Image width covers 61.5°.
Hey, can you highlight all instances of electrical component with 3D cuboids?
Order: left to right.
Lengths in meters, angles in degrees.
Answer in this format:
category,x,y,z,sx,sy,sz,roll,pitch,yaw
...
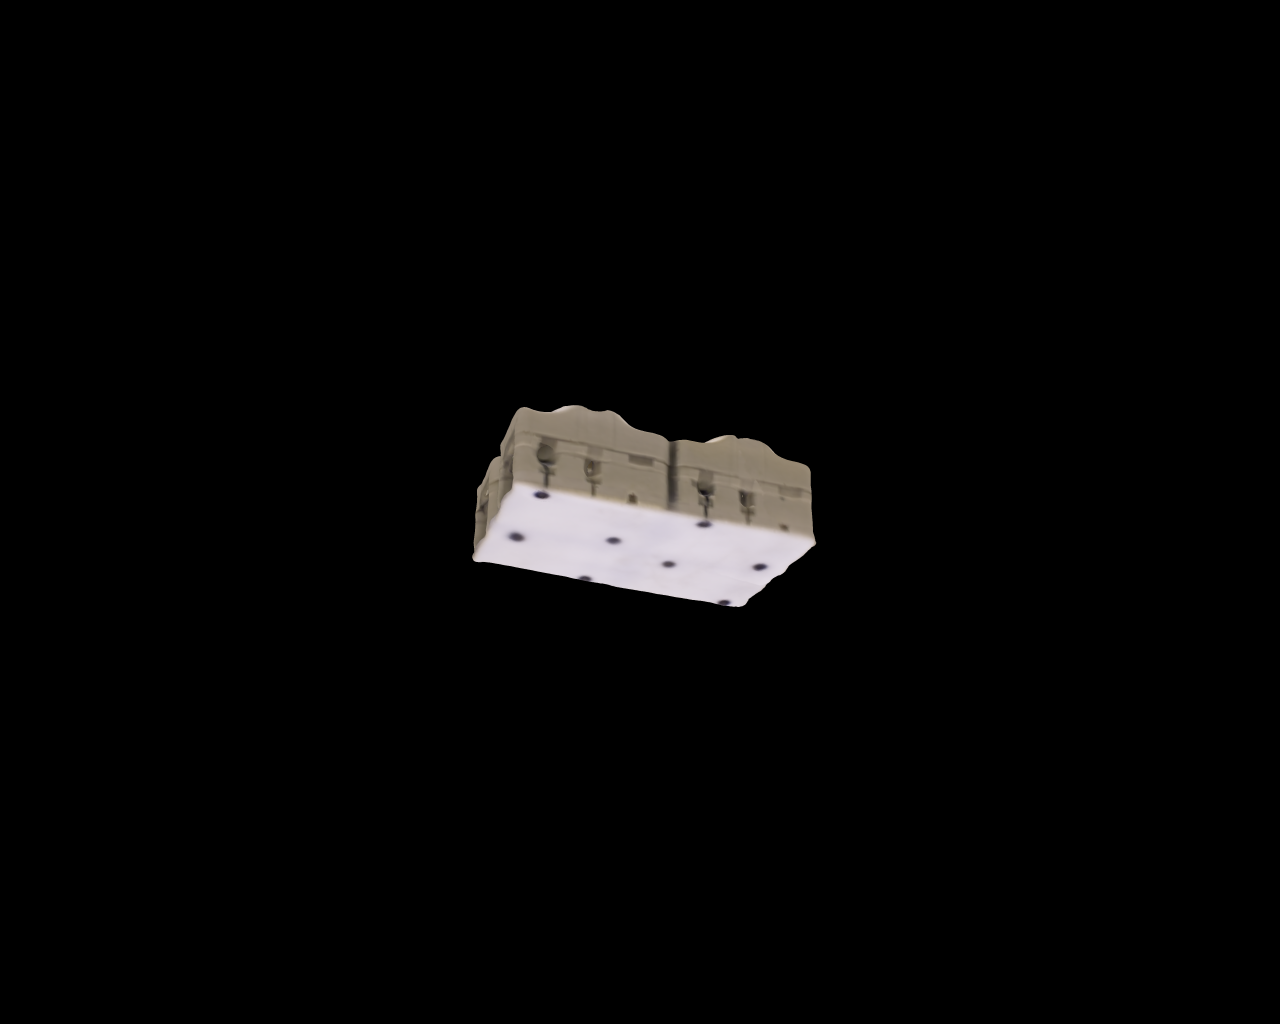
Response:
category,x,y,z,sx,sy,sz,roll,pitch,yaw
electrical component,0.001,-0.003,0.650,0.186,0.060,0.105,11,-32,-18
